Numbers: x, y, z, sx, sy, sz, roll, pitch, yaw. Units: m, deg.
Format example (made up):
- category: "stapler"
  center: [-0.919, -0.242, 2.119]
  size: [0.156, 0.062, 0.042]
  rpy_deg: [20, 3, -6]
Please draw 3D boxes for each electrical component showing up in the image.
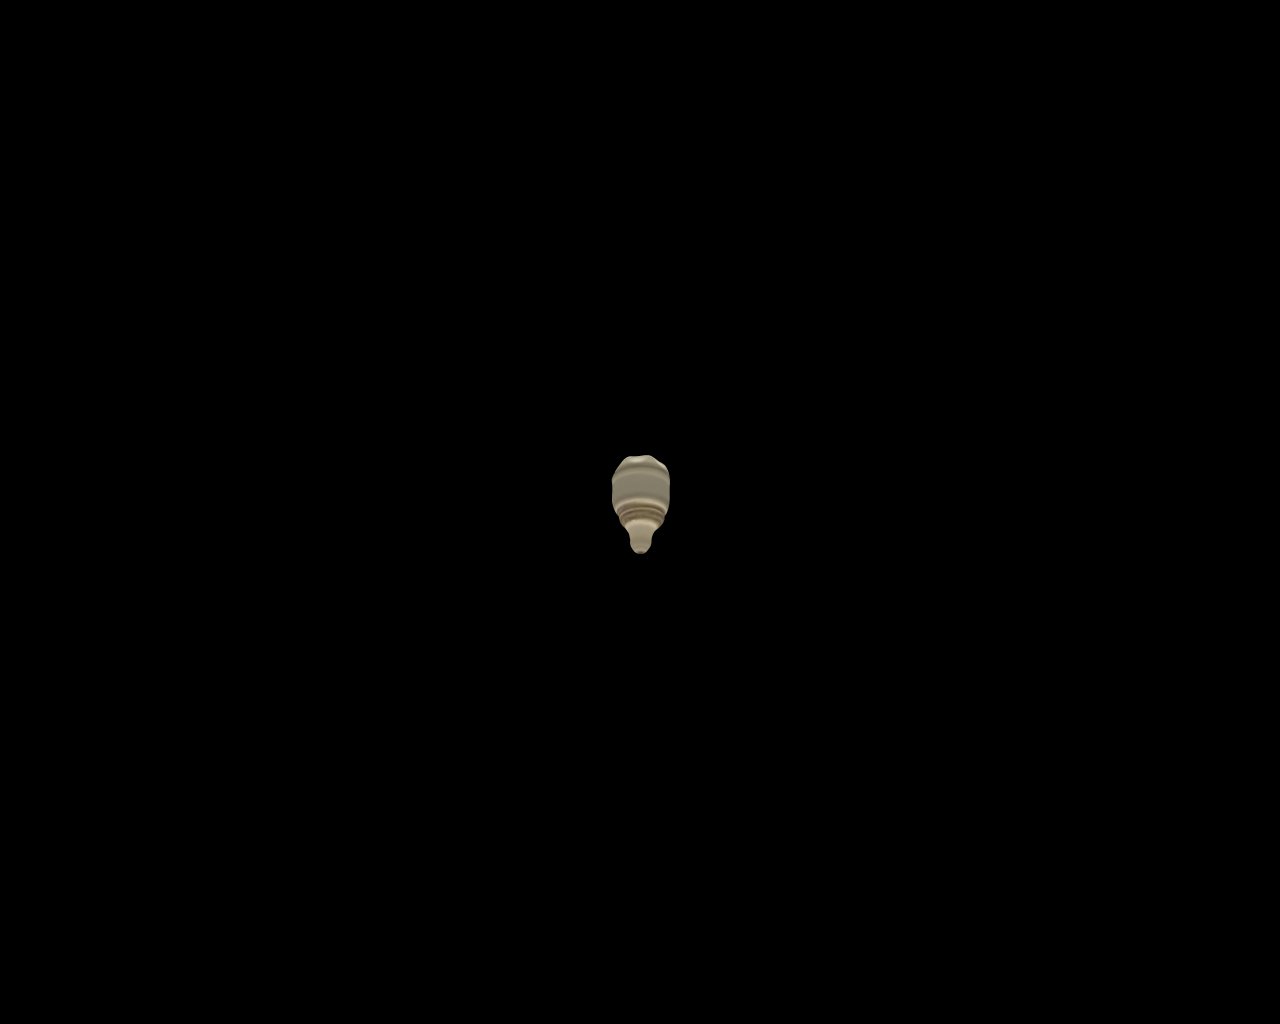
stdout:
- category: "electrical component"
  center: [0.001, -0.003, 0.650]
  size: [0.035, 0.061, 0.035]
  rpy_deg: [0, -27, 0]
